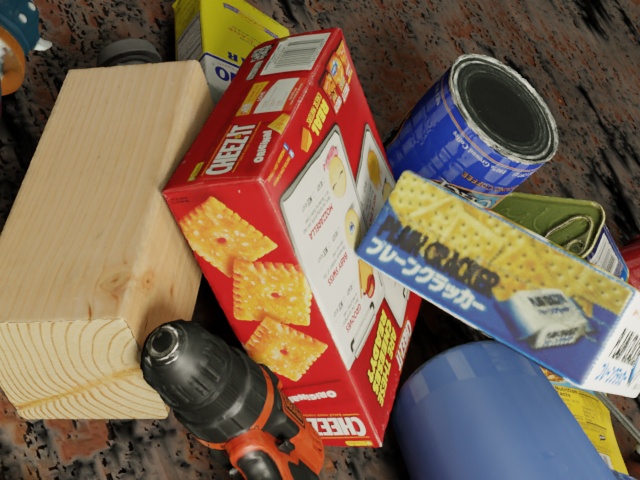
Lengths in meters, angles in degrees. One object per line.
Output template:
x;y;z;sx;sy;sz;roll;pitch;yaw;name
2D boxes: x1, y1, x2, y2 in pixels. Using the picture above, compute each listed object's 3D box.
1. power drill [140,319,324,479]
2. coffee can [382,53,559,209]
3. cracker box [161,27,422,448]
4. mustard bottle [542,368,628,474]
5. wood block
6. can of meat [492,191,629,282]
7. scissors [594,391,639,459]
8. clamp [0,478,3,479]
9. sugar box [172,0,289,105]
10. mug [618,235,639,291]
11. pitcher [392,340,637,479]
-0.020;0.142;0.551;0.057;0.188;0.184;-29;-36;6;power drill
0.100;-0.061;0.833;0.102;0.103;0.141;0;-32;-38;coffee can
-0.004;0.001;0.676;0.072;0.213;0.164;-5;38;24;cracker box
0.178;0.123;0.808;0.096;0.191;0.058;17;-41;-28;mustard bottle
-0.121;-0.005;0.630;0.091;0.206;0.090;-2;-43;11;wood block
0.188;0.011;0.856;0.102;0.057;0.084;9;-29;39;can of meat
0.241;0.153;0.803;0.201;0.016;0.096;44;1;-23;scissors
-0.185;0.104;0.487;0.210;0.036;0.164;42;-6;1;clamp
-0.060;-0.125;0.793;0.093;0.048;0.176;28;27;-28;sugar box
0.274;0.051;0.908;0.081;0.093;0.117;-13;28;-38;mug
0.139;0.177;0.644;0.145;0.243;0.149;-36;-50;11;pitcher
